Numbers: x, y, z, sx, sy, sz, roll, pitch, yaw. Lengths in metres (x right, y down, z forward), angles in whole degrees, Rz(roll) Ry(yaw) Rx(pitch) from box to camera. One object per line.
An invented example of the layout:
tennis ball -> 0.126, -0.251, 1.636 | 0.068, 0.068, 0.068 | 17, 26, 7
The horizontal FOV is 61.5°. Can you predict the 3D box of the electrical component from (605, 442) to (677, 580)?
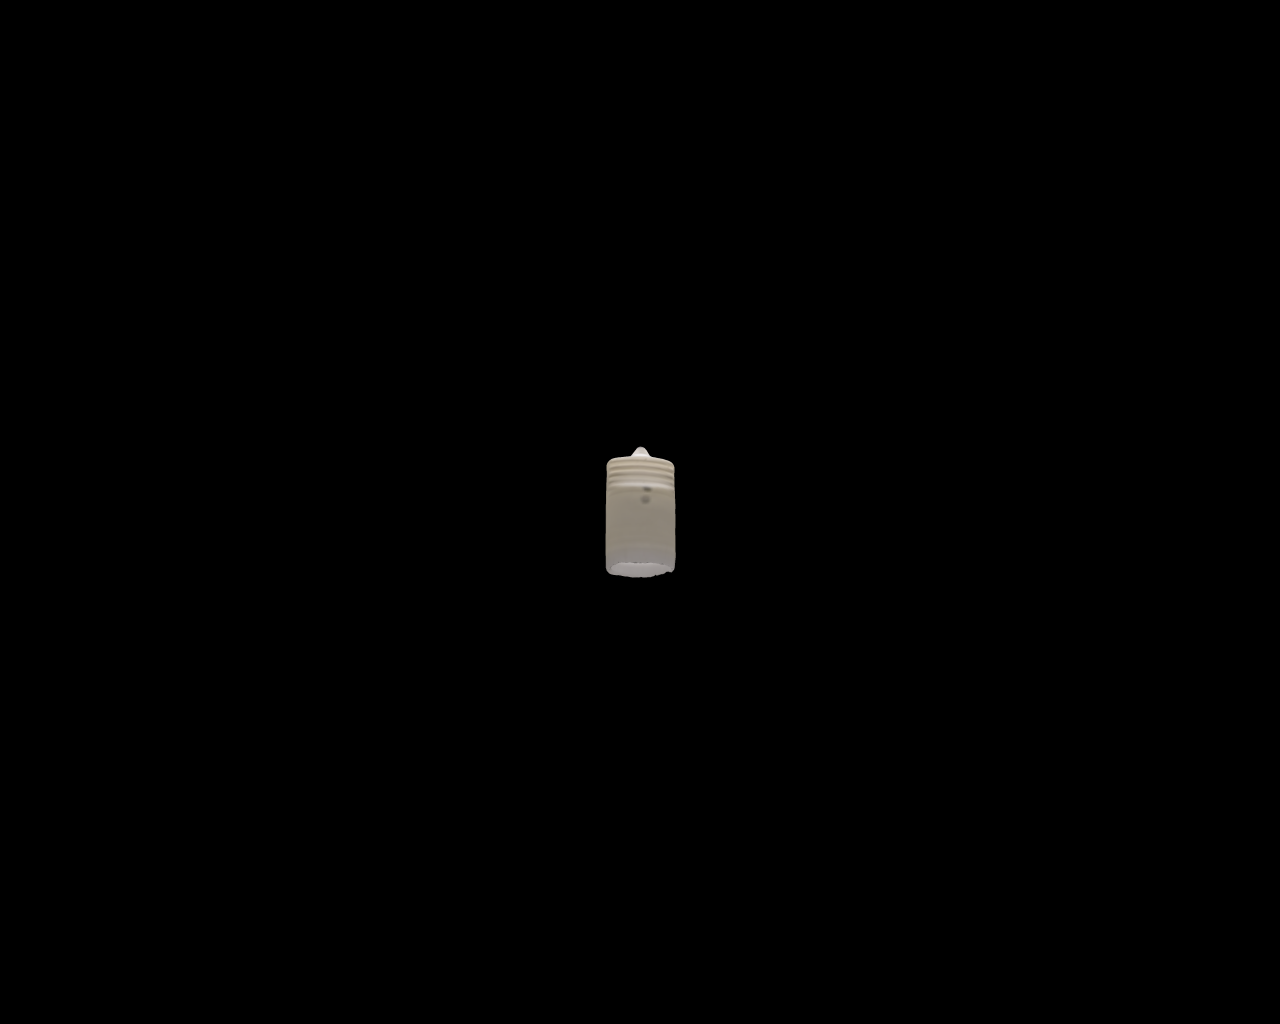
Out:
electrical component -> 0.001, -0.003, 0.650 | 0.043, 0.081, 0.043 | 0, -16, 0
